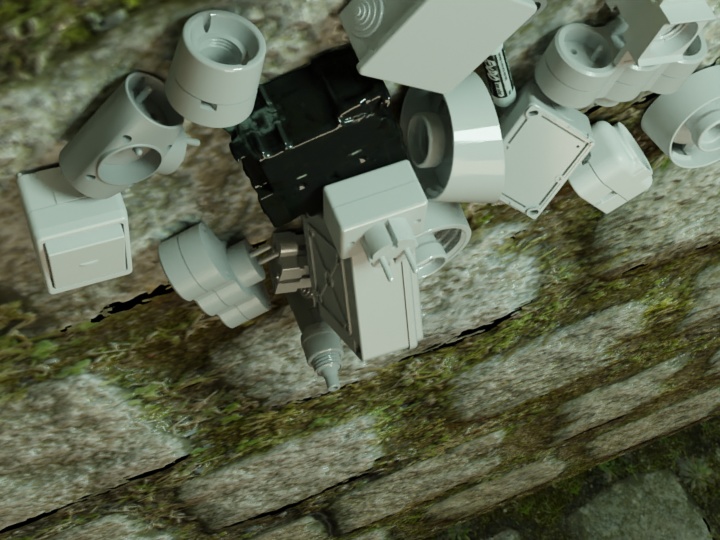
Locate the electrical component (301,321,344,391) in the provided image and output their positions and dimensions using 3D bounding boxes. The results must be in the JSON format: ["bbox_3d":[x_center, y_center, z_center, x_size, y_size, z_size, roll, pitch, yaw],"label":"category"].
[{"bbox_3d":[-0.030,0.078,0.950,0.035,0.061,0.035,-13,149,-8],"label":"electrical component"}]

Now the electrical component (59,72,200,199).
[{"bbox_3d":[-0.138,-0.081,0.688,0.077,0.044,0.079,-38,153,31],"label":"electrical component"}]

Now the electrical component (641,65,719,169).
[{"bbox_3d":[0.311,-0.142,0.982,0.099,0.064,0.099,-15,142,-12],"label":"electrical component"}]

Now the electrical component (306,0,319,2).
[{"bbox_3d":[-0.009,-0.194,0.542,0.061,0.061,0.096,-19,157,-10],"label":"electrical component"}]

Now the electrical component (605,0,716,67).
[{"bbox_3d":[0.211,-0.185,0.765,0.042,0.063,0.081,-10,153,-25],"label":"electrical component"}]

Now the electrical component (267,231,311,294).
[{"bbox_3d":[-0.047,-0.008,0.931,0.055,0.048,0.066,-7,153,-18],"label":"electrical component"}]

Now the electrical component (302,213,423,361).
[{"bbox_3d":[0.000,0.000,0.861,0.056,0.109,0.108,-16,118,-19],"label":"electrical component"}]

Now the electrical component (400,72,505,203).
[{"bbox_3d":[0.070,-0.096,0.787,0.064,0.099,0.099,-7,152,-22],"label":"electrical component"}]

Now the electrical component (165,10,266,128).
[{"bbox_3d":[-0.085,-0.121,0.642,0.055,0.055,0.047,-11,150,-27],"label":"electrical component"}]

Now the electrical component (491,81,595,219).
[{"bbox_3d":[0.132,-0.092,0.855,0.062,0.061,0.096,29,119,-12],"label":"electrical component"}]

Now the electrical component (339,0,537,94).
[{"bbox_3d":[0.047,-0.163,0.679,0.100,0.048,0.100,3,146,-46],"label":"electrical component"}]

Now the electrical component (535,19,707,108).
[{"bbox_3d":[0.196,-0.152,0.836,0.138,0.052,0.073,-12,154,-25],"label":"electrical component"}]

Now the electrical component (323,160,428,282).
[{"bbox_3d":[0.017,-0.027,0.763,0.066,0.076,0.047,-19,157,-10],"label":"electrical component"}]

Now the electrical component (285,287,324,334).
[{"bbox_3d":[-0.027,0.024,0.997,0.096,0.061,0.061,5,144,-48],"label":"electrical component"}]

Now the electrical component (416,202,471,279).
[{"bbox_3d":[0.047,-0.026,0.951,0.108,0.060,0.108,-23,159,-9],"label":"electrical component"}]

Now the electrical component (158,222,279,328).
[{"bbox_3d":[-0.102,-0.001,0.885,0.074,0.052,0.138,-26,157,8],"label":"electrical component"}]

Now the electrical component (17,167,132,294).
[{"bbox_3d":[-0.193,-0.024,0.740,0.062,0.061,0.096,-16,156,-17],"label":"electrical component"}]

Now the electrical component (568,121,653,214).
[{"bbox_3d":[0.227,-0.096,0.986,0.059,0.053,0.095,-33,155,22],"label":"electrical component"}]
